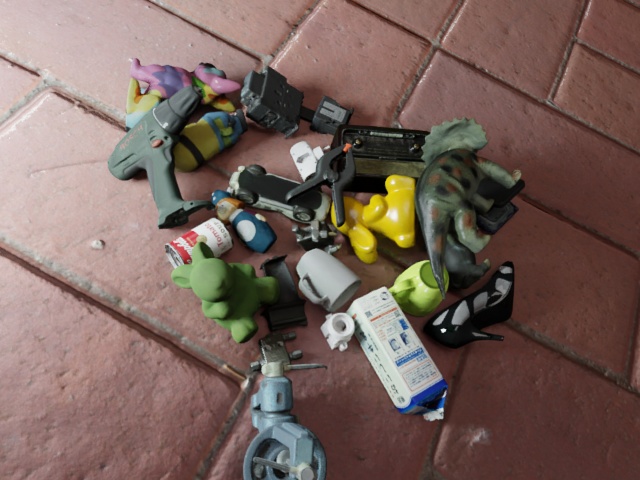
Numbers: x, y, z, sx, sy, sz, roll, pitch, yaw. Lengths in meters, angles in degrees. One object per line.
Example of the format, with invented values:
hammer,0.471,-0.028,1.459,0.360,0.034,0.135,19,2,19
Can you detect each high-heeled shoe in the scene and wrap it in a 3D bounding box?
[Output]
high-heeled shoe,0.297,0.118,1.047,0.145,0.086,0.249,6,36,23

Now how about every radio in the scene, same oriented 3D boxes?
radio,0.137,-0.169,1.139,0.230,0.073,0.131,3,66,-14

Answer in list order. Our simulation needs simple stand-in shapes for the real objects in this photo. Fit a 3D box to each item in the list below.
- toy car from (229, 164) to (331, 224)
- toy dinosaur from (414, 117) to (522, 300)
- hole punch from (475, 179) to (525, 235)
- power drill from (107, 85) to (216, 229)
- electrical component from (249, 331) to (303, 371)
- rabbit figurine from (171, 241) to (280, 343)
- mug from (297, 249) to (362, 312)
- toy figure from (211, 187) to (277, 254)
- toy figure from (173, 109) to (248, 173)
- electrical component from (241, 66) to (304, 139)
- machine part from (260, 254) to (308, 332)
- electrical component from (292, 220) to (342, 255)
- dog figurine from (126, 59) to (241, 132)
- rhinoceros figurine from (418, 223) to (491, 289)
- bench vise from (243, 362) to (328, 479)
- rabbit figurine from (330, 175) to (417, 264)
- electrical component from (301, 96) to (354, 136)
toy car,-0.079,-0.088,1.054,0.202,0.056,0.073,17,66,-4
toy dinosaur,0.241,-0.090,0.996,0.192,0.131,0.405,36,50,1
hole punch,0.364,-0.085,1.159,0.142,0.092,0.116,-39,48,-26
power drill,-0.267,-0.136,0.962,0.207,0.232,0.086,63,20,1
electrical component,-0.079,0.191,0.919,0.094,0.021,0.063,-13,66,-20
rabbit figurine,-0.157,0.067,0.869,0.159,0.170,0.121,36,78,20
mug,0.002,0.072,0.972,0.109,0.080,0.107,-26,60,-42
toy figure,-0.148,-0.040,1.004,0.154,0.057,0.064,41,78,7
toy figure,-0.224,-0.198,1.062,0.180,0.082,0.089,-28,70,-28
electrical component,-0.102,-0.294,1.131,0.134,0.058,0.115,25,54,-32
machine part,-0.072,0.094,0.966,0.084,0.039,0.139,-9,66,-13
electrical component,-0.002,-0.002,1.006,0.078,0.102,0.045,-18,62,5
dog figurine,-0.273,-0.282,1.082,0.219,0.108,0.191,3,61,-16
rhinoceros figurine,0.263,0.010,1.083,0.112,0.073,0.190,-15,67,-12
bench vise,-0.045,0.284,0.764,0.129,0.240,0.223,11,76,-13
rabbit figurine,0.104,-0.037,1.053,0.173,0.121,0.162,6,72,10
electrical component,0.008,-0.275,1.183,0.119,0.047,0.075,27,59,-1
